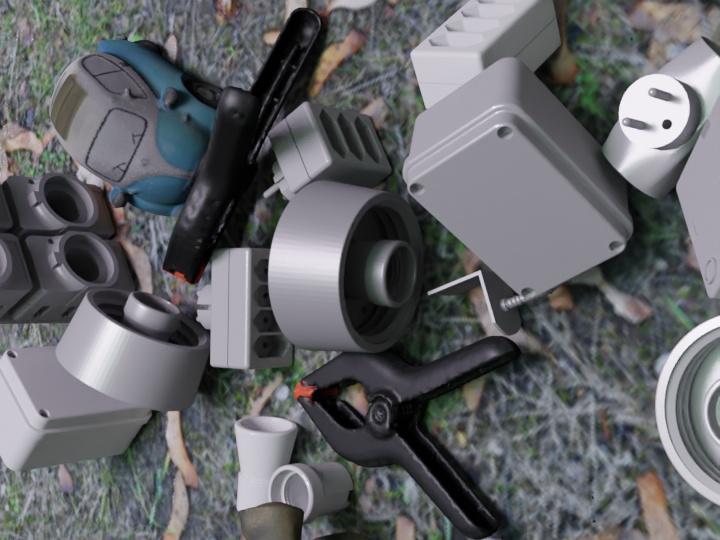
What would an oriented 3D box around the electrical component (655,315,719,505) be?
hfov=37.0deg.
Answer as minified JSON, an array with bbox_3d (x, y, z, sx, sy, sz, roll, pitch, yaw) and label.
[{"bbox_3d":[0.199,0.069,0.528,0.108,0.060,0.108,-1,88,39],"label":"electrical component"}]

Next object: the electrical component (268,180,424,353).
[{"bbox_3d":[0.000,0.000,0.663,0.060,0.108,0.108,6,93,33],"label":"electrical component"}]

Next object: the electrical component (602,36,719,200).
[{"bbox_3d":[0.159,-0.079,0.553,0.077,0.079,0.043,-51,62,26],"label":"electrical component"}]

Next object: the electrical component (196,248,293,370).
[{"bbox_3d":[-0.090,0.027,0.770,0.076,0.047,0.083,0,89,39],"label":"electrical component"}]

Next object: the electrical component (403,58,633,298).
[{"bbox_3d":[0.086,-0.047,0.583,0.078,0.113,0.057,-31,31,34],"label":"electrical component"}]

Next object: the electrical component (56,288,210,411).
[{"bbox_3d":[-0.161,0.051,0.791,0.108,0.108,0.060,32,102,35],"label":"electrical component"}]

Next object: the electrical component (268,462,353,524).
[{"bbox_3d":[-0.032,0.148,0.720,0.040,0.046,0.040,-1,88,39],"label":"electrical component"}]

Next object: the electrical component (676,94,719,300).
[{"bbox_3d":[0.191,-0.040,0.501,0.099,0.048,0.099,-89,8,-46],"label":"electrical component"}]

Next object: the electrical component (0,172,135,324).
[{"bbox_3d":[-0.273,-0.019,0.829,0.060,0.186,0.105,-36,67,32],"label":"electrical component"}]

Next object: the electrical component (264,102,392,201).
[{"bbox_3d":[-0.032,-0.068,0.714,0.077,0.066,0.047,-35,68,33],"label":"electrical component"}]

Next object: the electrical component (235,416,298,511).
[{"bbox_3d":[-0.067,0.139,0.753,0.044,0.044,0.065,10,100,38],"label":"electrical component"}]

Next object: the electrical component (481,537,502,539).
[{"bbox_3d":[0.069,0.191,0.638,0.045,0.045,0.055,-22,76,36],"label":"electrical component"}]

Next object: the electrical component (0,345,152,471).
[{"bbox_3d":[-0.228,0.103,0.836,0.078,0.113,0.057,52,121,27],"label":"electrical component"}]

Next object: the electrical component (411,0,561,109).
[{"bbox_3d":[0.079,-0.112,0.628,0.047,0.083,0.075,11,133,38],"label":"electrical component"}]
